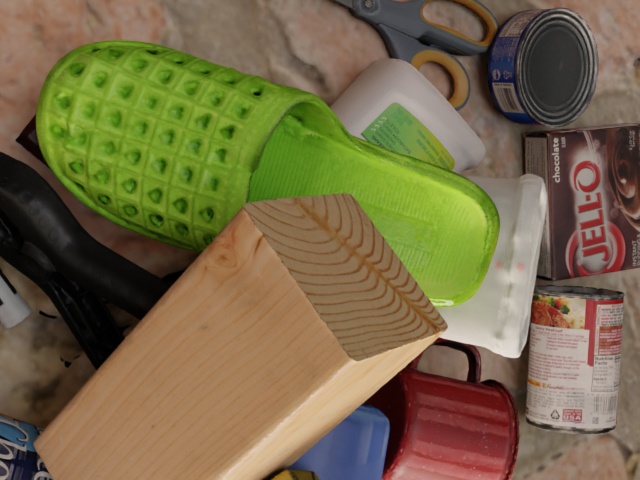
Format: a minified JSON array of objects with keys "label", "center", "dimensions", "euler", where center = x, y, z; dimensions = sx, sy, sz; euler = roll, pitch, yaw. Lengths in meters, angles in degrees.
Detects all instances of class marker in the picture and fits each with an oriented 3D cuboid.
[{"label":"marker","center":[-0.214,0.000,0.634],"dimensions":[0.020,0.020,0.121],"euler":[-37,107,-18]}]

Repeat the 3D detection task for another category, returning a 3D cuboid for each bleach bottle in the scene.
[{"label":"bleach bottle","center":[-0.005,0.001,0.707],"dimensions":[0.102,0.068,0.250],"euler":[45,78,-22]}]

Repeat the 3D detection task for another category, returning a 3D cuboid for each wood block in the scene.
[{"label":"wood block","center":[-0.047,0.077,0.553],"dimensions":[0.090,0.206,0.091],"euler":[-10,59,-54]}]

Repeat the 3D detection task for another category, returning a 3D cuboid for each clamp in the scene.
[{"label":"clamp","center":[-0.155,0.015,0.628],"dimensions":[0.171,0.120,0.039],"euler":[42,49,9]}]

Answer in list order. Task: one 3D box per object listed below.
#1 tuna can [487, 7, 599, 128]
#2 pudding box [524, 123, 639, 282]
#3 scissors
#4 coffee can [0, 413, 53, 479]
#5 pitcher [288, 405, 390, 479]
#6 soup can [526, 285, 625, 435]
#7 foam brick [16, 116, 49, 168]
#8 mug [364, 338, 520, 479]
[{"label":"tuna can","center":[0.163,-0.126,0.779],"dimensions":[0.085,0.034,0.086],"euler":[-7,102,-35]},{"label":"pudding box","center":[0.202,-0.029,0.809],"dimensions":[0.089,0.039,0.113],"euler":[-7,96,-24]},{"label":"scissors","center":[0.036,-0.142,0.740],"dimensions":[0.201,0.016,0.096],"euler":[4,92,-24]},{"label":"coffee can","center":[-0.191,0.150,0.608],"dimensions":[0.140,0.103,0.103],"euler":[25,83,-23]},{"label":"pitcher","center":[-0.043,0.213,0.671],"dimensions":[0.149,0.145,0.243],"euler":[22,79,-53]},{"label":"soup can","center":[0.189,0.087,0.794],"dimensions":[0.068,0.069,0.102],"euler":[1,93,-24]},{"label":"foam brick","center":[-0.136,-0.056,0.648],"dimensions":[0.078,0.051,0.053],"euler":[40,77,-21]},{"label":"mug","center":[0.080,0.123,0.739],"dimensions":[0.081,0.093,0.117],"euler":[15,81,-20]}]
